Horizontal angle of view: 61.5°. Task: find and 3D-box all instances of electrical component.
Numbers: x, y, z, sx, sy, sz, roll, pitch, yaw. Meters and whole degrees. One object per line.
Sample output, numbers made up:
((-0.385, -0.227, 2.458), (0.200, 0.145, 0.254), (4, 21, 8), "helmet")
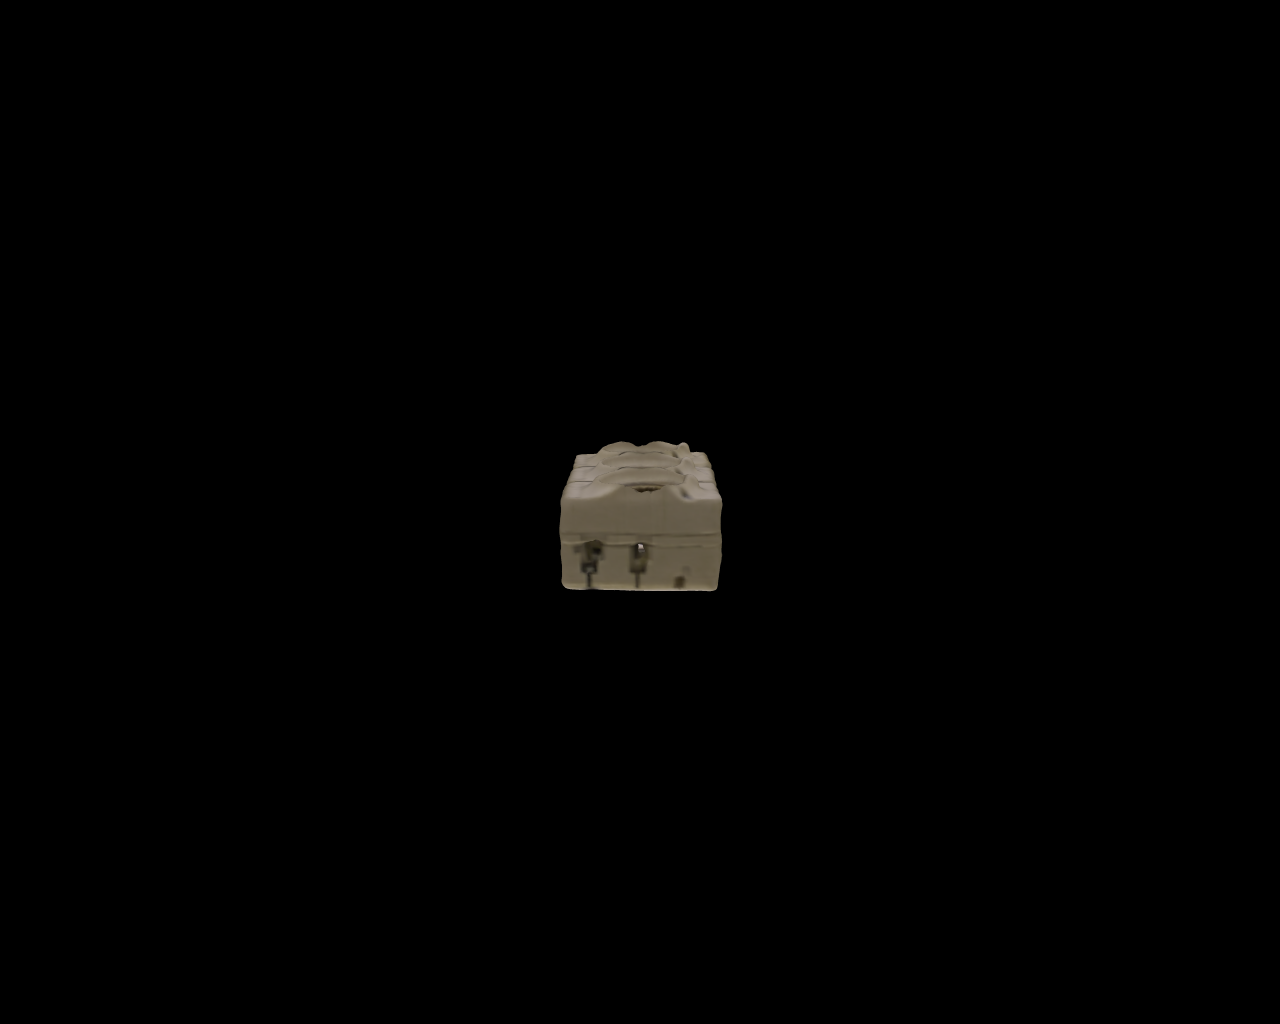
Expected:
((0.001, -0.003, 0.650), (0.089, 0.061, 0.150), (0, 13, 0), "electrical component")
